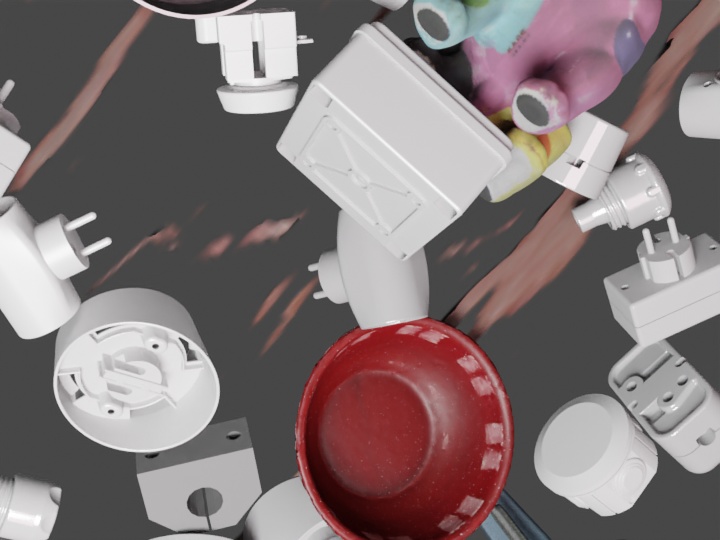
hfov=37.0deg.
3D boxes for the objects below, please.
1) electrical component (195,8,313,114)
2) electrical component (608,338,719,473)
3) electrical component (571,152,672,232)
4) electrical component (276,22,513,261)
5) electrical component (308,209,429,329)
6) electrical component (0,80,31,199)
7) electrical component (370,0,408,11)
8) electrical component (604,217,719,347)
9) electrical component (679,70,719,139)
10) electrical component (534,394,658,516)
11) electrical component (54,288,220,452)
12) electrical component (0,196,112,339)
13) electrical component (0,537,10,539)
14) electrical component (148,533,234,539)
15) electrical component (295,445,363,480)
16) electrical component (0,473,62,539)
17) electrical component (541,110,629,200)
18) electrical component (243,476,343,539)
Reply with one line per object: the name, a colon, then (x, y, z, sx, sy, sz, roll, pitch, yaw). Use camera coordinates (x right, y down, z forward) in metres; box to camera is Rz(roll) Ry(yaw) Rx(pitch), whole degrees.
electrical component: (-0.061, -0.122, 0.628, 0.066, 0.048, 0.055, -6, 109, -11)
electrical component: (0.230, 0.098, 0.776, 0.054, 0.095, 0.059, -45, 117, 9)
electrical component: (0.174, -0.047, 0.723, 0.062, 0.048, 0.048, -27, 119, 8)
electrical component: (0.016, -0.070, 0.616, 0.109, 0.109, 0.056, 42, 69, -2)
electrical component: (0.000, 0.000, 0.694, 0.079, 0.043, 0.077, -14, 84, 32)
electrical component: (-0.216, -0.074, 0.602, 0.047, 0.083, 0.075, 35, 65, -26)
electrical component: (0.047, -0.211, 0.607, 0.074, 0.052, 0.138, 20, 108, -22)
electrical component: (0.216, -0.002, 0.752, 0.083, 0.047, 0.075, -24, 118, -2)
electrical component: (0.261, -0.112, 0.700, 0.079, 0.077, 0.044, -34, 123, -40)
electrical component: (0.173, 0.136, 0.790, 0.080, 0.080, 0.051, -45, 121, 9)
electrical component: (-0.144, 0.063, 0.681, 0.099, 0.064, 0.099, -11, 129, -13)
electrical component: (-0.191, -0.009, 0.650, 0.079, 0.043, 0.077, -26, 118, -1)
electrical component: (-0.226, 0.252, 0.732, 0.060, 0.105, 0.186, -44, 117, 9)
electrical component: (-0.124, 0.228, 0.762, 0.099, 0.064, 0.099, 6, 151, 3)
electrical component: (-0.007, 0.141, 0.769, 0.078, 0.040, 0.040, 18, 109, -21)
electrical component: (-0.235, 0.157, 0.719, 0.062, 0.043, 0.043, 19, 109, -20)
electrical component: (0.140, -0.079, 0.693, 0.055, 0.055, 0.047, 21, 105, -22)
electrical component: (-0.029, 0.202, 0.794, 0.099, 0.064, 0.099, -12, 118, -24)
